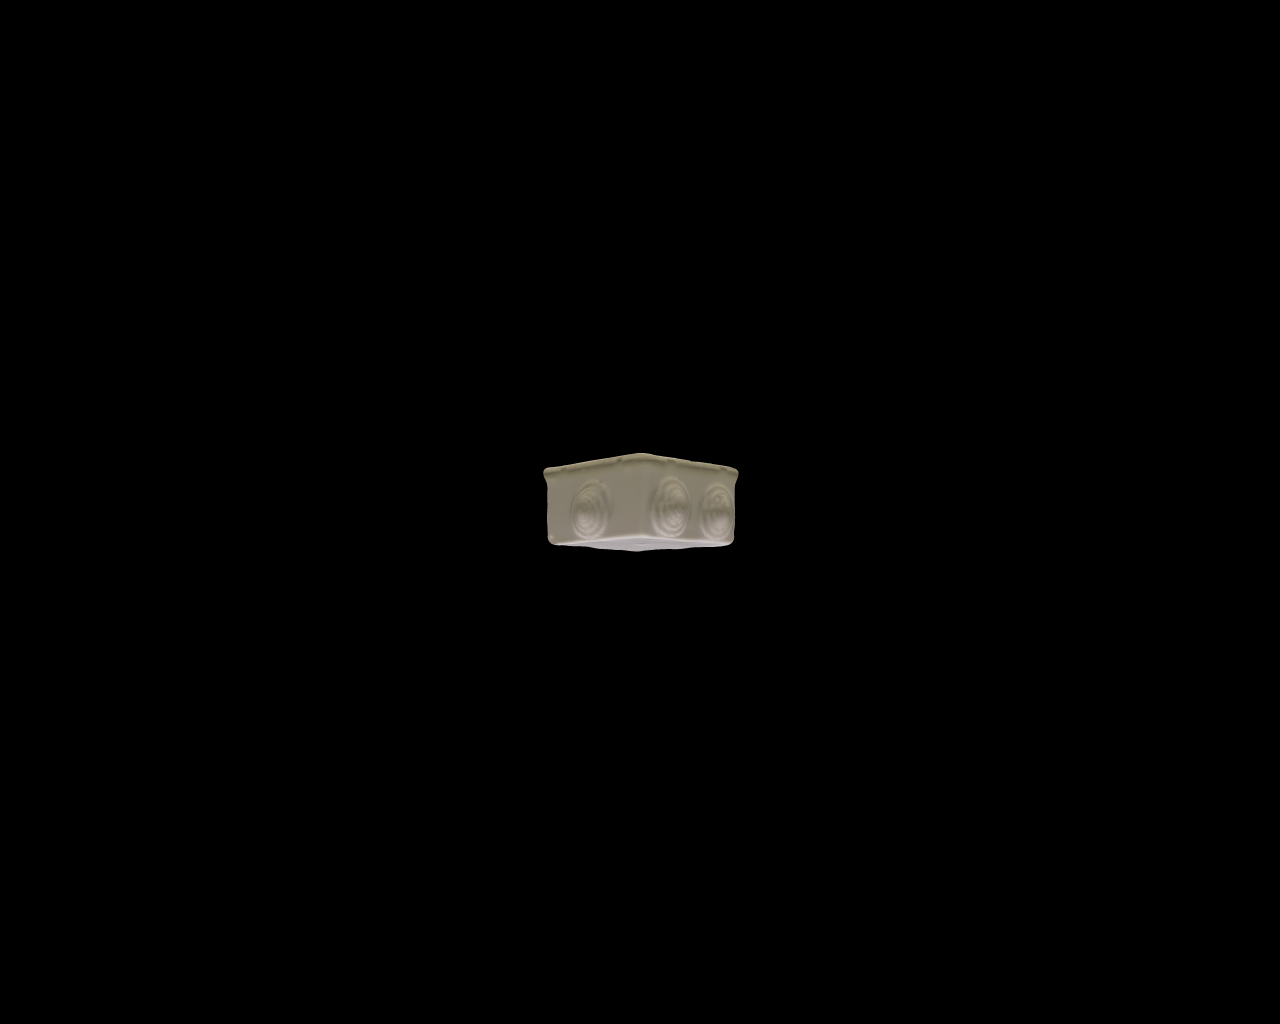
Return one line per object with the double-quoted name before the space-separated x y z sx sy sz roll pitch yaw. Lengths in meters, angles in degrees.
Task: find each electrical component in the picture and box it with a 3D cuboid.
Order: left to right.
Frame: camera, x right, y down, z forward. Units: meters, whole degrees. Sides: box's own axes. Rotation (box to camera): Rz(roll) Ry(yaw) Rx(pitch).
"electrical component" 0.001 -0.003 0.650 0.099 0.048 0.100 -6 -9 43
